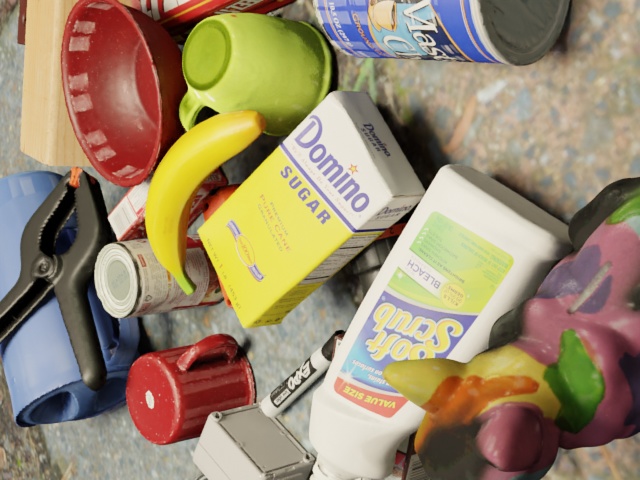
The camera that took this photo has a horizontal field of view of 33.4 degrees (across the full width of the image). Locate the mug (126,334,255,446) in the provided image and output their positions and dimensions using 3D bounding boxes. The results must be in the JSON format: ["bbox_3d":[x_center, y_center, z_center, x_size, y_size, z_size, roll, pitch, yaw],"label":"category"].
[{"bbox_3d":[-0.112,0.127,0.944,0.093,0.081,0.117,53,128,27],"label":"mug"}]

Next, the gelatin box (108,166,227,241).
[{"bbox_3d":[-0.136,-0.035,0.957,0.089,0.073,0.030,-43,66,38],"label":"gelatin box"}]

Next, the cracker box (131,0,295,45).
[{"bbox_3d":[-0.102,-0.288,0.896,0.165,0.071,0.214,-12,87,45],"label":"cracker box"}]

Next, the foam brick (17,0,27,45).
[{"bbox_3d":[-0.264,-0.219,1.080,0.078,0.051,0.053,17,106,43],"label":"foam brick"}]

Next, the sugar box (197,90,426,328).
[{"bbox_3d":[-0.012,-0.019,0.775,0.176,0.048,0.093,-44,65,38],"label":"sugar box"}]

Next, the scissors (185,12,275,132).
[{"bbox_3d":[-0.097,-0.121,0.947,0.202,0.016,0.096,-17,83,45],"label":"scissors"}]

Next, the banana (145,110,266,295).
[{"bbox_3d":[-0.101,-0.041,0.854,0.069,0.037,0.198,27,132,0],"label":"banana"}]

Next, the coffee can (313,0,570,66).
[{"bbox_3d":[0.079,-0.169,0.705,0.141,0.102,0.103,12,103,44],"label":"coffee can"}]

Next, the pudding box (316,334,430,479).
[{"bbox_3d":[0.046,0.136,0.817,0.090,0.039,0.113,22,108,41],"label":"pudding box"}]

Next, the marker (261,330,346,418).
[{"bbox_3d":[-0.010,0.111,0.884,0.121,0.020,0.020,-47,63,37],"label":"marker"}]

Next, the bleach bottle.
[{"bbox_3d":[0.067,0.078,0.732,0.103,0.068,0.251,35,109,22],"label":"bleach bottle"}]

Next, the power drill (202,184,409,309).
[{"bbox_3d":[-0.006,0.001,0.844,0.188,0.057,0.184,-19,81,43],"label":"power drill"}]

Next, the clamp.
[{"bbox_3d":[-0.251,0.035,0.979,0.165,0.036,0.210,-3,69,23],"label":"clamp"}]

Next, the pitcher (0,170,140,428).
[{"bbox_3d":[-0.261,0.051,1.059,0.145,0.149,0.243,78,170,-70],"label":"pitcher"}]

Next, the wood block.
[{"bbox_3d":[-0.223,-0.178,1.006,0.091,0.090,0.206,25,112,55],"label":"wood block"}]

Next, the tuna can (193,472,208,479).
[{"bbox_3d":[-0.081,0.246,0.960,0.086,0.033,0.086,6,99,45],"label":"tuna can"}]

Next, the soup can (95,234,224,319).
[{"bbox_3d":[-0.139,0.031,0.946,0.069,0.102,0.068,7,99,45],"label":"soup can"}]

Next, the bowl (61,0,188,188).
[{"bbox_3d":[-0.155,-0.128,0.893,0.162,0.055,0.162,24,121,45],"label":"bowl"}]
